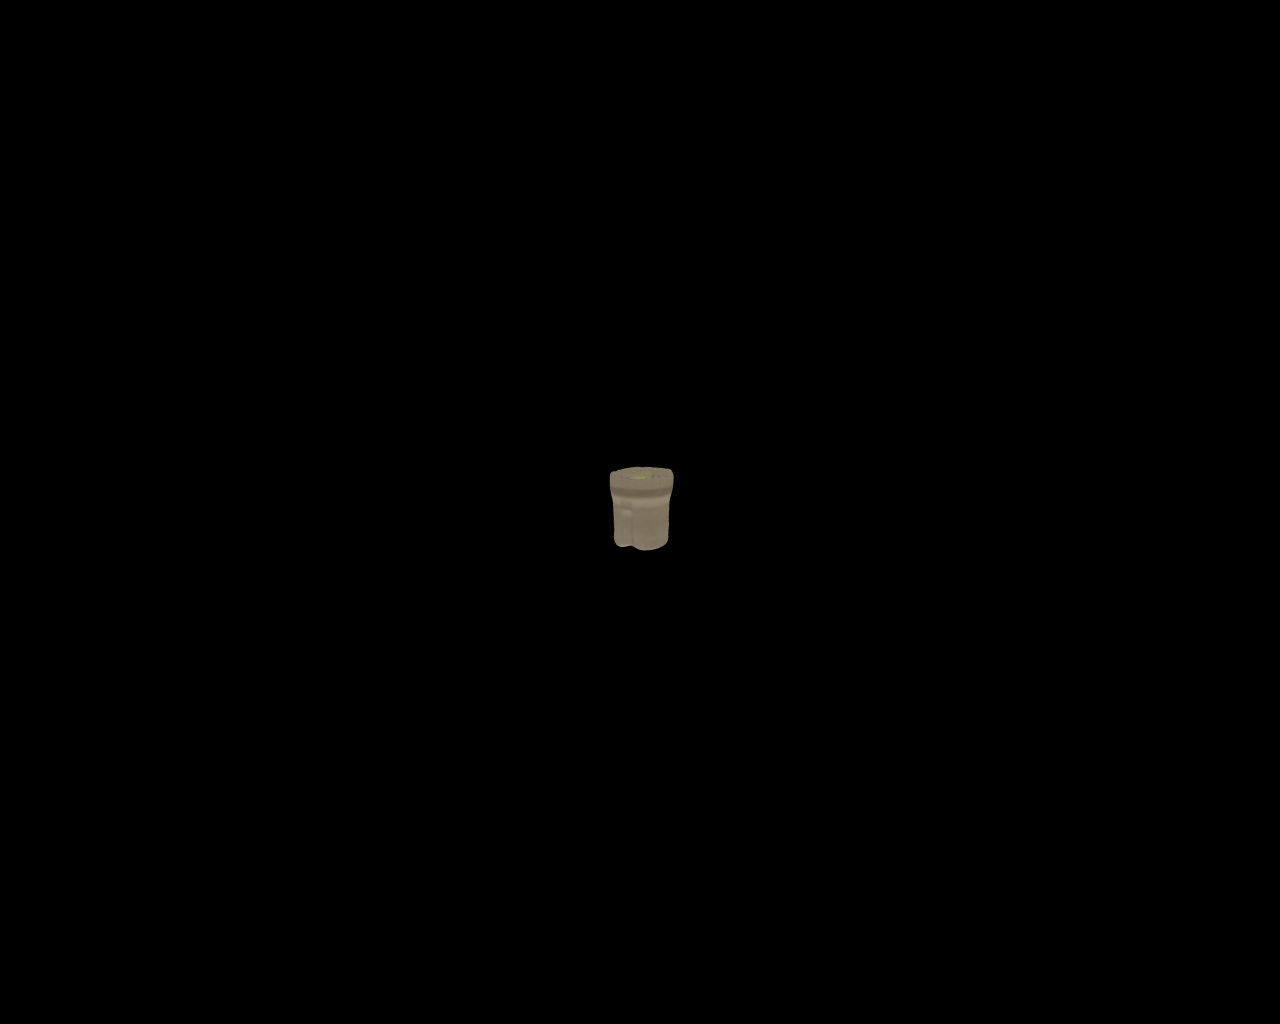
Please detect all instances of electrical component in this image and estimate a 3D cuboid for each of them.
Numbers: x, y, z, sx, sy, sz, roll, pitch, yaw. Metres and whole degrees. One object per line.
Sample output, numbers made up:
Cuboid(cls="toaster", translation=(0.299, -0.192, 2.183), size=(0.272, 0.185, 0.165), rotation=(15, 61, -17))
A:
Cuboid(cls="electrical component", translation=(0.001, -0.003, 0.650), size=(0.040, 0.046, 0.040), rotation=(0, 13, 0))
